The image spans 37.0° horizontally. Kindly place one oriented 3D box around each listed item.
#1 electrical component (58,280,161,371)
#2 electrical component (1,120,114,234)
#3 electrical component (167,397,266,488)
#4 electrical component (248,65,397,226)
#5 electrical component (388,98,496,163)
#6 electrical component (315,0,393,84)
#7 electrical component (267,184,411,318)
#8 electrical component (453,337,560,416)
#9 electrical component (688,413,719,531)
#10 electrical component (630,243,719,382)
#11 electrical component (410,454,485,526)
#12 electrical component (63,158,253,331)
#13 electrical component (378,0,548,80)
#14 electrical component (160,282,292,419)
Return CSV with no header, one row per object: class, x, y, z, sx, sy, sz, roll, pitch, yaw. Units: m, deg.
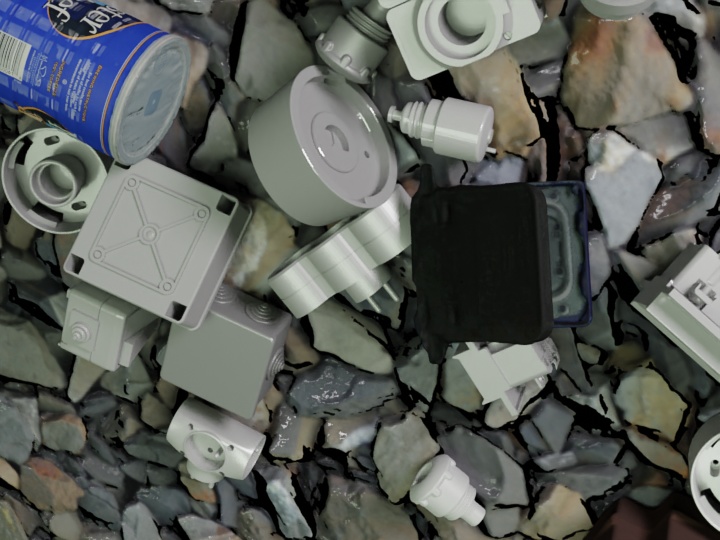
electrical component,-0.203,0.038,0.895,0.061,0.096,0.061,24,122,8
electrical component,-0.243,-0.080,0.885,0.099,0.064,0.099,2,113,6
electrical component,-0.133,0.163,0.961,0.077,0.044,0.079,26,122,8
electrical component,-0.031,-0.083,0.763,0.060,0.108,0.108,-25,104,36
electrical component,0.058,-0.101,0.754,0.078,0.040,0.040,15,120,14
electrical component,0.003,-0.164,0.745,0.048,0.048,0.062,37,106,1
electrical component,0.000,0.000,0.821,0.138,0.052,0.073,-34,100,31
electrical component,0.112,0.063,0.816,0.064,0.042,0.081,-27,104,27
electrical component,0.291,0.150,0.789,0.099,0.064,0.099,5,103,20
electrical component,0.255,0.041,0.730,0.121,0.078,0.063,41,93,-2
electrical component,0.076,0.187,0.892,0.062,0.048,0.048,40,123,-9
electrical component,-0.156,-0.023,0.841,0.109,0.056,0.108,24,85,9
electrical component,0.049,-0.209,0.685,0.089,0.061,0.150,-19,107,22
electrical component,-0.111,0.063,0.900,0.100,0.048,0.099,24,122,9
